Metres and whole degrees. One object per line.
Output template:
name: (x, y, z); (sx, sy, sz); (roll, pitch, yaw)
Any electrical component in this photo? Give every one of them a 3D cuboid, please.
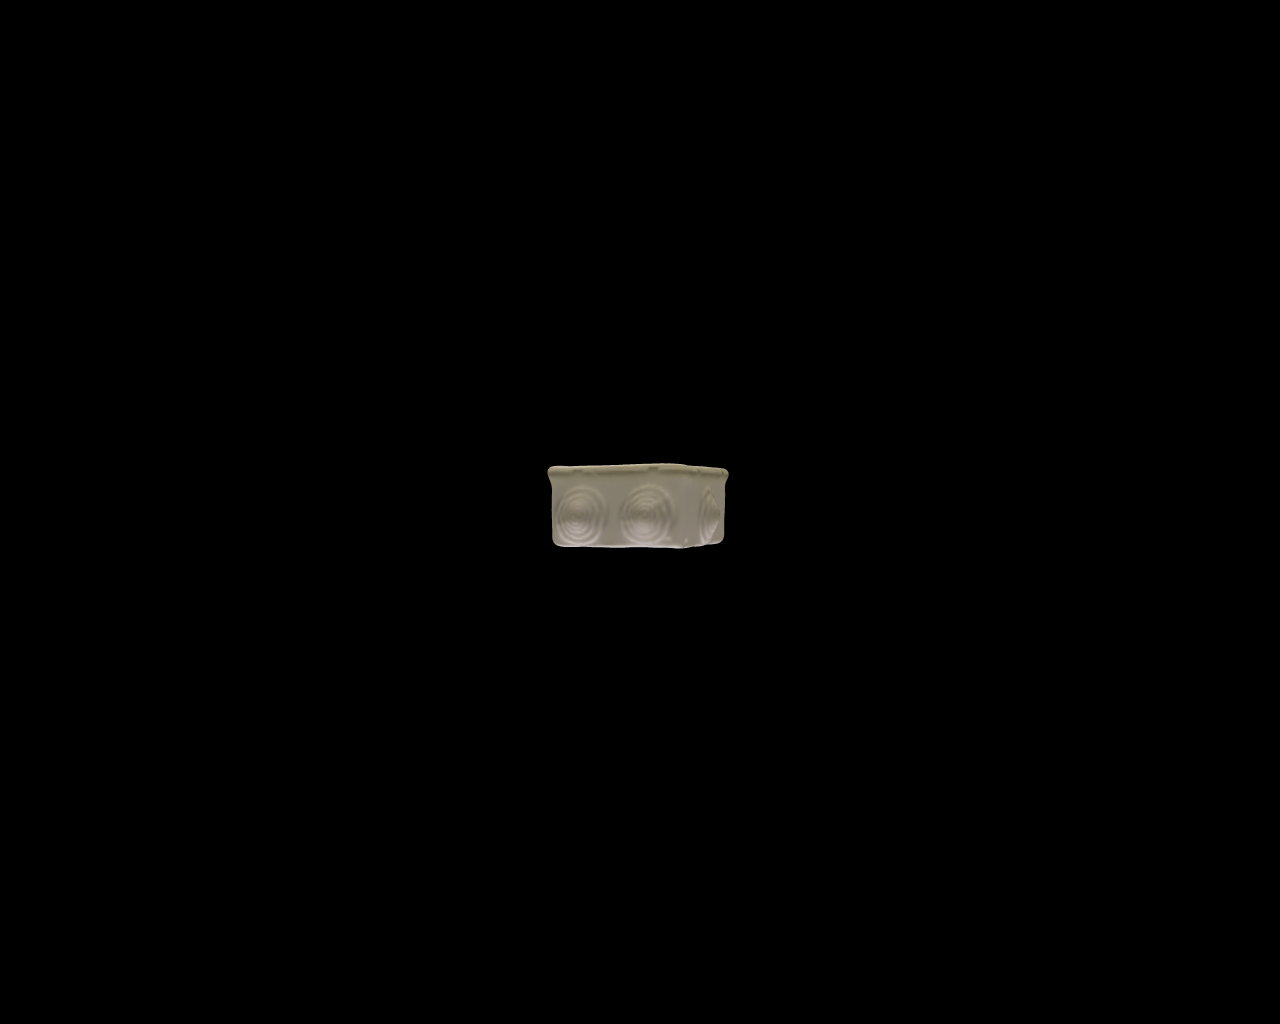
electrical component: (0.001, -0.003, 0.650); (0.100, 0.048, 0.100); (0, 0, 21)
